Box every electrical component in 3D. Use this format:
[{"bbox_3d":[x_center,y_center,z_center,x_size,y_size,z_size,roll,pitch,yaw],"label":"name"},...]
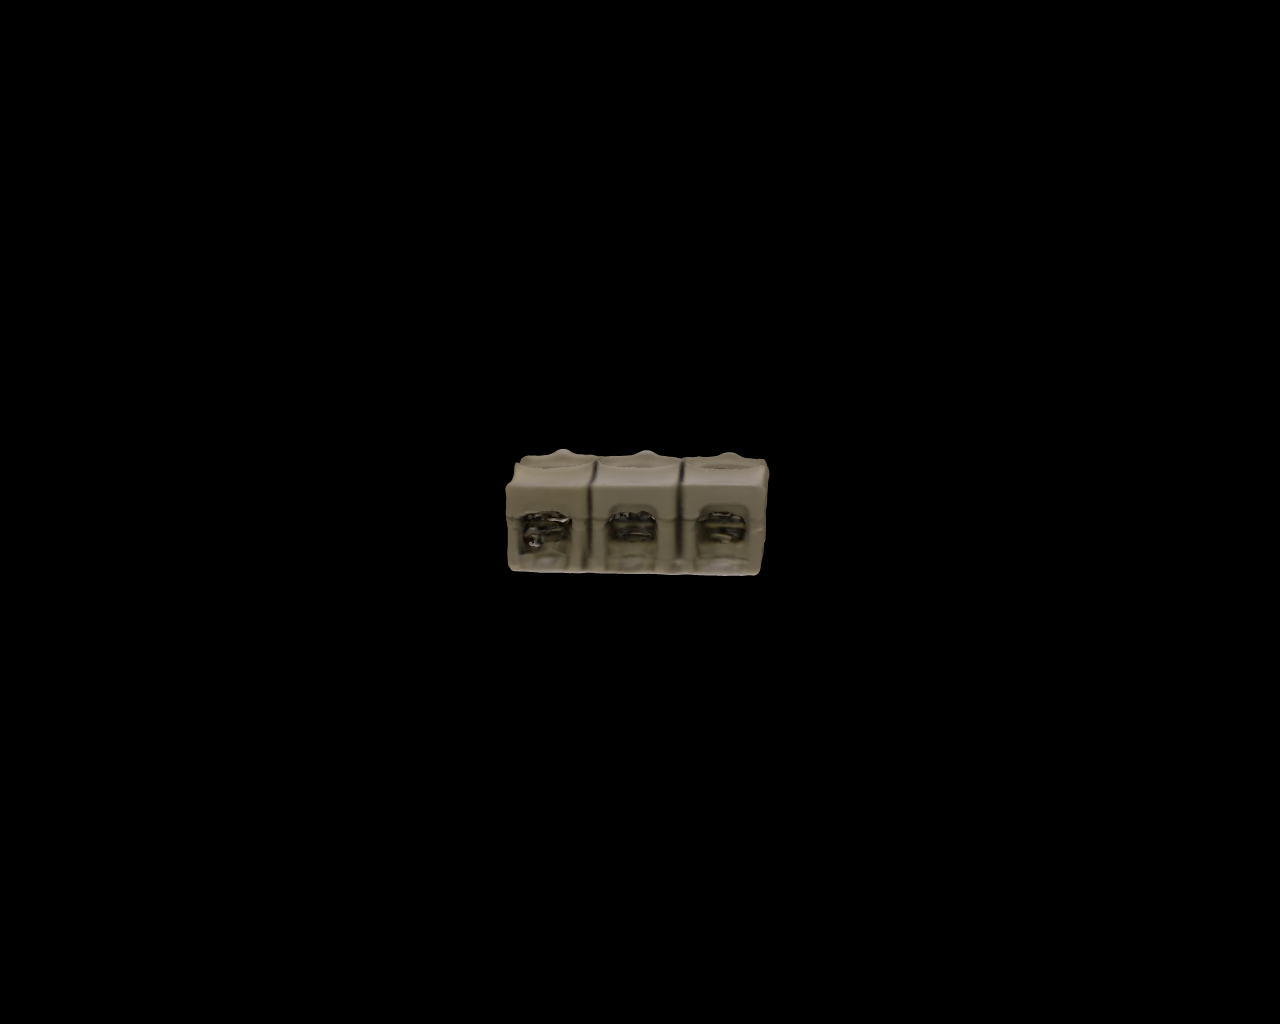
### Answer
[{"bbox_3d":[0.001,-0.003,0.650,0.150,0.061,0.089,1,12,7],"label":"electrical component"}]
